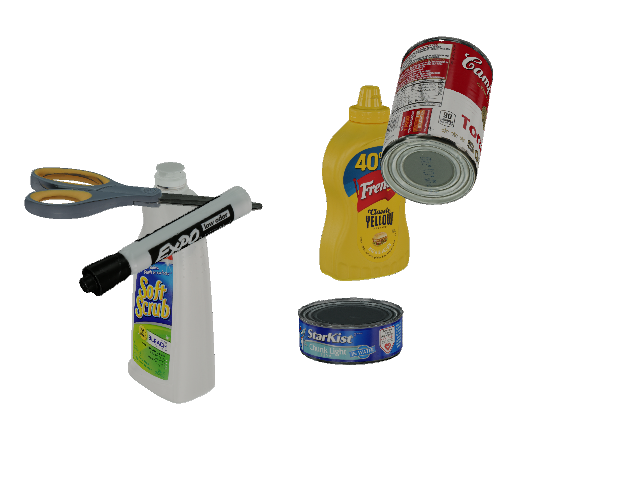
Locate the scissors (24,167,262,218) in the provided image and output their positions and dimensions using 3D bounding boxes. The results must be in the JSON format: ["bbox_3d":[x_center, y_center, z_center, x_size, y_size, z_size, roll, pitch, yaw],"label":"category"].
[{"bbox_3d":[-0.158,-0.031,0.899,0.202,0.016,0.096,11,25,12],"label":"scissors"}]

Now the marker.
[{"bbox_3d":[-0.091,0.000,0.637,0.120,0.020,0.020,-31,18,-34],"label":"marker"}]

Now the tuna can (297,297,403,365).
[{"bbox_3d":[0.024,0.073,0.868,0.086,0.034,0.086,-1,11,0],"label":"tuna can"}]

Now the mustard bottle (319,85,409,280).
[{"bbox_3d":[0.047,-0.059,1.074,0.096,0.192,0.058,-8,18,-29],"label":"mustard bottle"}]

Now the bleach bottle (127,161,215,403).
[{"bbox_3d":[-0.156,0.039,1.101,0.067,0.251,0.103,-21,33,-40],"label":"bleach bottle"}]

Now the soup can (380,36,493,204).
[{"bbox_3d":[0.082,-0.084,0.748,0.068,0.102,0.068,9,-38,7],"label":"soup can"}]
